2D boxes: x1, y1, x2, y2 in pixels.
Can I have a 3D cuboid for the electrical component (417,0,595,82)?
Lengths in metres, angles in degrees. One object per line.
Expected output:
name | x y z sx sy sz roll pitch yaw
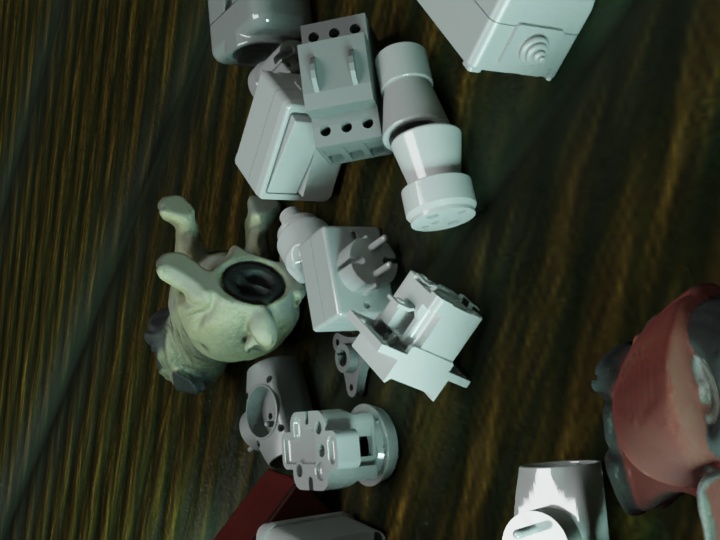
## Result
electrical component | 0.081 -0.150 0.591 0.096 0.062 0.061 61 138 38

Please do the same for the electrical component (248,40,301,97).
electrical component | -0.060 -0.153 0.842 0.046 0.040 0.040 -35 60 47

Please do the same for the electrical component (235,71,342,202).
electrical component | -0.048 -0.091 0.800 0.061 0.062 0.096 54 133 43

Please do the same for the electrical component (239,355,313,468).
electrical component | -0.069 0.118 0.846 0.079 0.044 0.077 -39 57 41

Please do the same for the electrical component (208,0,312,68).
electrical component | -0.081 -0.200 0.860 0.095 0.054 0.059 -20 73 57

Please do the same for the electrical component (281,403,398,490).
electrical component | -0.011 0.123 0.745 0.078 0.057 0.058 -16 76 57

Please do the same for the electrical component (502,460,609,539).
electrical component | 0.098 0.139 0.550 0.043 0.079 0.077 -9 81 34

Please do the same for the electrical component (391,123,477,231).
electrical component | 0.046 -0.057 0.664 0.045 0.045 0.055 -33 63 54

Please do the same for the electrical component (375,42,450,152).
electrical component | 0.031 -0.113 0.693 0.044 0.044 0.065 -43 50 50

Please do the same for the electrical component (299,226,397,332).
electrical component | 0.000 0.000 0.736 0.077 0.047 0.065 -34 61 53

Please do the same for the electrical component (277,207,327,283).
electrical component | -0.042 -0.023 0.809 0.062 0.043 0.043 59 137 42

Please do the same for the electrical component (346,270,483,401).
electrical component | 0.037 0.038 0.657 0.063 0.081 0.042 -55 41 10

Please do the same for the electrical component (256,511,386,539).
electrical component | -0.030 0.233 0.757 0.057 0.078 0.113 7 96 55
